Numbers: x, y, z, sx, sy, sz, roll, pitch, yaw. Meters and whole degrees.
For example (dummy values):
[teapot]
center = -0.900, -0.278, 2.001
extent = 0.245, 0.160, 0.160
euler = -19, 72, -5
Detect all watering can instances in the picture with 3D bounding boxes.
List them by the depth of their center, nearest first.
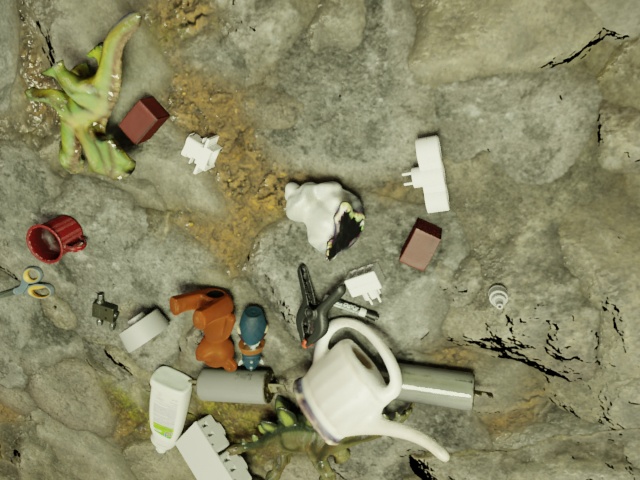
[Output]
[watering can]
center = 0.079, 0.322, 1.018
extent = 0.222, 0.103, 0.354
euler = -43, 56, 13

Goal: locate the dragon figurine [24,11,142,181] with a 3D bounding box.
[dragon figurine]
center = -0.414, -0.235, 0.983
extent = 0.407, 0.124, 0.241
euler = -14, 106, 39

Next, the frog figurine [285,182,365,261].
[frog figurine]
center = 0.003, -0.050, 0.992
extent = 0.161, 0.124, 0.134
euler = 34, 133, 40
